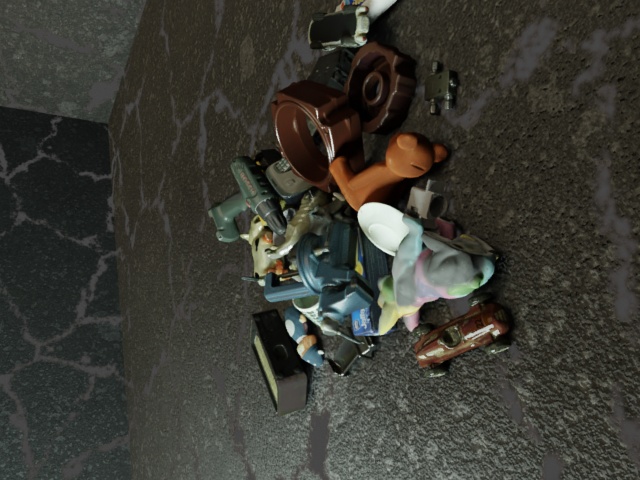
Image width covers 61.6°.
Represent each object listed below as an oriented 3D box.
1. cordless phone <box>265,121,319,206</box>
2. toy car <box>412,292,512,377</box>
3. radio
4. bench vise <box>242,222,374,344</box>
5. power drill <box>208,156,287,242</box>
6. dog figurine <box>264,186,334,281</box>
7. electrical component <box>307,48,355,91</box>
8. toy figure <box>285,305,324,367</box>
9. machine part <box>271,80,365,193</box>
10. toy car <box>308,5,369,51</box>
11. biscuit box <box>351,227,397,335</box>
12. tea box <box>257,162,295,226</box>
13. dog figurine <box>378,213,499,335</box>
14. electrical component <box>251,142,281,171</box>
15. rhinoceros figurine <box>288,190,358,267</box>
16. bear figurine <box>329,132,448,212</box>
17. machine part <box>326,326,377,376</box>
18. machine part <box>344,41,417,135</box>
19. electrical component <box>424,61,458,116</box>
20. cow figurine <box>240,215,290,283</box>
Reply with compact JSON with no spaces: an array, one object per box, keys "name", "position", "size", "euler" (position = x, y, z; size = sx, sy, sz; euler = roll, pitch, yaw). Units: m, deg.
[{"name":"cordless phone","position":[-0.035,-0.180,1.250],"size":[0.184,0.088,0.147],"euler":[-54,42,18]},{"name":"toy car","position":[0.212,0.153,0.843],"size":[0.202,0.053,0.089],"euler":[-40,58,47]},{"name":"radio","position":[-0.102,0.281,1.269],"size":[0.131,0.073,0.230],"euler":[96,153,-43]},{"name":"bench vise","position":[-0.017,0.079,0.998],"size":[0.241,0.128,0.223],"euler":[-13,66,29]},{"name":"power drill","position":[-0.184,-0.073,1.321],"size":[0.207,0.086,0.232],"euler":[-39,70,44]},{"name":"dog figurine","position":[-0.004,-0.004,1.178],"size":[0.190,0.172,0.121],"euler":[-48,11,7]},{"name":"electrical component","position":[0.018,-0.336,1.159],"size":[0.115,0.058,0.134],"euler":[4,69,58]},{"name":"toy figure","position":[-0.037,0.221,1.223],"size":[0.064,0.058,0.155],"euler":[72,174,-55]},{"name":"machine part","position":[-0.008,-0.210,1.101],"size":[0.201,0.087,0.201],"euler":[33,144,41]},{"name":"toy car","position":[0.037,-0.425,1.086],"size":[0.202,0.056,0.073],"euler":[22,111,55]},{"name":"biscuit box","position":[0.093,0.079,1.026],"size":[0.059,0.063,0.202],"euler":[-28,63,54]},{"name":"tea box","position":[-0.129,-0.123,1.391],"size":[0.098,0.068,0.170],"euler":[-64,38,31]},{"name":"dog figurine","position":[0.171,0.077,0.871],"size":[0.192,0.108,0.219],"euler":[45,128,47]},{"name":"electrical component","position":[-0.129,-0.213,1.372],"size":[0.078,0.102,0.045],"euler":[61,143,33]},{"name":"rhinoceros figurine","position":[0.013,-0.016,1.109],"size":[0.190,0.112,0.073],"euler":[-52,-6,-2]},{"name":"bear figurine","position":[0.120,-0.138,0.959],"size":[0.195,0.120,0.132],"euler":[-52,42,39]},{"name":"machine part","position":[0.064,0.223,1.079],"size":[0.138,0.039,0.084],"euler":[-56,48,36]},{"name":"machine part","position":[0.114,-0.291,1.042],"size":[0.179,0.056,0.179],"euler":[-6,82,57]},{"name":"electrical component","position":[0.208,-0.264,0.921],"size":[0.063,0.021,0.094],"euler":[-3,83,57]},{"name":"cow figurine","position":[-0.142,0.024,1.387],"size":[0.127,0.085,0.195],"euler":[-30,62,46]}]
